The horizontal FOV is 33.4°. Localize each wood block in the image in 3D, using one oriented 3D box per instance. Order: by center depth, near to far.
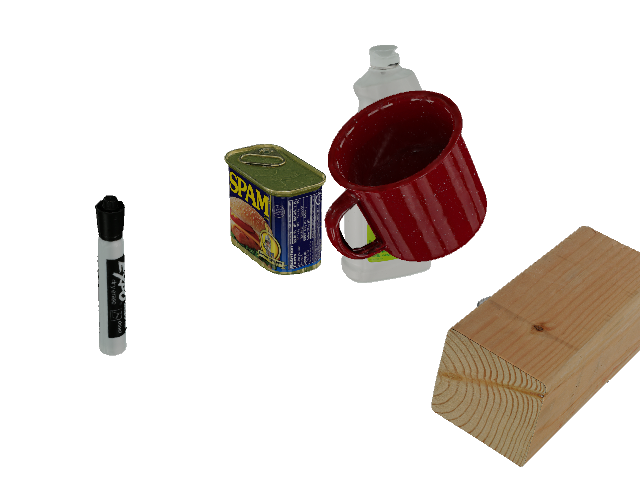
[{"bbox_3d":[0.192,0.079,0.878,0.091,0.090,0.205,31,42,30],"label":"wood block"}]

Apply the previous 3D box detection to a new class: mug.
[{"bbox_3d":[0.054,-0.032,0.715,0.117,0.081,0.093,-41,41,-12],"label":"mug"}]

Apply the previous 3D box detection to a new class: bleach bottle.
[{"bbox_3d":[0.067,-0.084,1.156,0.102,0.251,0.068,-10,23,-12],"label":"bleach bottle"}]

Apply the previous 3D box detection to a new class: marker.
[{"bbox_3d":[-0.141,0.024,0.720,0.020,0.121,0.020,4,31,-3],"label":"marker"}]

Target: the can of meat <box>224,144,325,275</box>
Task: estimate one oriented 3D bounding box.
[{"bbox_3d":[-0.040,-0.027,0.932,0.057,0.084,0.102,-17,32,-29],"label":"can of meat"}]

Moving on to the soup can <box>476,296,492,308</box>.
[{"bbox_3d":[0.229,0.128,1.338,0.068,0.102,0.068,-1,19,0],"label":"soup can"}]
